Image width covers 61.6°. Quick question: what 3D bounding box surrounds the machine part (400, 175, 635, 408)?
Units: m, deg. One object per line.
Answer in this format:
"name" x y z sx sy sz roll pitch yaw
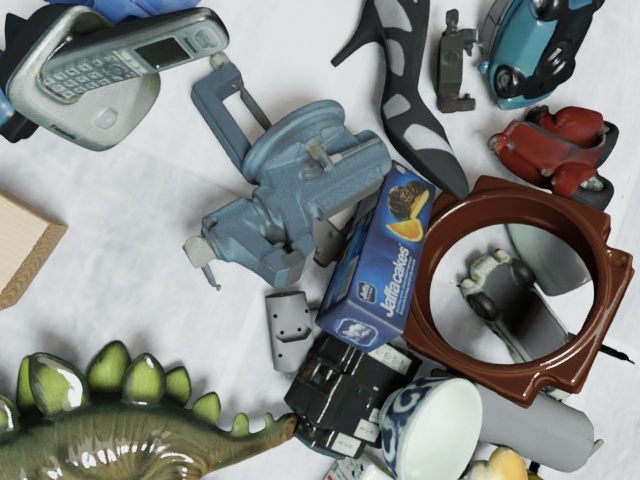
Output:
"machine part" 0.187 0.047 0.545 0.201 0.087 0.201 25 83 30

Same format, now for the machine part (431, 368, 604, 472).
"machine part" 0.221 0.203 0.615 0.243 0.079 0.079 25 83 -15

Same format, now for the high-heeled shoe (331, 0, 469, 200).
"high-heeled shoe" 0.117 -0.169 0.559 0.145 0.086 0.249 -38 72 7

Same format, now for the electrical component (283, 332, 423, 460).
"electrical component" 0.031 0.155 0.551 0.114 0.058 0.134 38 77 -37

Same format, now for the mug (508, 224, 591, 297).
"mug" 0.279 -0.005 0.634 0.109 0.081 0.107 -37 91 -32

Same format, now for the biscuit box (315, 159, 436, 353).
"biscuit box" 0.061 0.010 0.529 0.063 0.059 0.203 32 48 -10

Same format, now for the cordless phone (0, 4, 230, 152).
"cordless phone" -0.155 -0.146 0.461 0.184 0.146 0.088 -9 78 10

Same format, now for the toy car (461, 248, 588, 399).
"toy car" 0.243 0.100 0.633 0.073 0.056 0.201 -40 98 -6

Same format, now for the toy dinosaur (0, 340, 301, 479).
"toy dinosaur" -0.237 0.199 0.482 0.471 0.105 0.198 -7 82 -20

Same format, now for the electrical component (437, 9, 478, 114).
"electrical component" 0.156 -0.196 0.608 0.045 0.078 0.102 2 83 8

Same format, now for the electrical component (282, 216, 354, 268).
"electrical component" -0.001 -0.002 0.584 0.063 0.021 0.094 45 78 -11

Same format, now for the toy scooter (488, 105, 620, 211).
"toy scooter" 0.263 -0.106 0.611 0.135 0.075 0.184 25 44 9

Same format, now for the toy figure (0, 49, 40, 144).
"toy figure" -0.331 -0.153 0.467 0.180 0.082 0.089 41 77 -14

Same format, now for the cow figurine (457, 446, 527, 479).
"cow figurine" 0.149 0.291 0.585 0.167 0.098 0.068 -38 92 -17

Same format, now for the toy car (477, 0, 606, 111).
"toy car" 0.233 -0.234 0.603 0.109 0.161 0.103 -22 53 -24

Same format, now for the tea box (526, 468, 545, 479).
"tea box" 0.197 0.337 0.596 0.169 0.098 0.068 -42 99 -10

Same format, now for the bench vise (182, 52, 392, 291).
"bench vise" -0.060 -0.080 0.526 0.224 0.128 0.240 -33 77 -4
